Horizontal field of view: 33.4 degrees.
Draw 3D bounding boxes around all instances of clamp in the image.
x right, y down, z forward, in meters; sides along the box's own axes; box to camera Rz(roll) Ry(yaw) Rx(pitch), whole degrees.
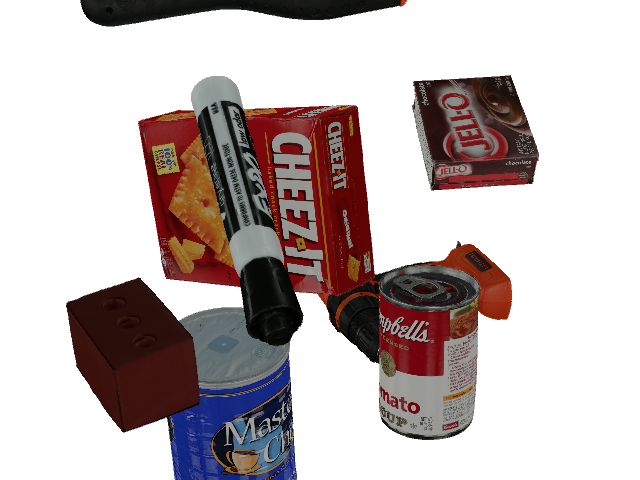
[{"bbox_3d":[-0.041,-0.140,0.571,0.171,0.039,0.120,7,41,13],"label":"clamp"}]

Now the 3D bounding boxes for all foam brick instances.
[{"bbox_3d":[-0.116,0.069,0.656,0.052,0.051,0.078,-19,37,-28],"label":"foam brick"}]

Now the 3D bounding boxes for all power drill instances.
[{"bbox_3d":[0.100,0.061,1.112,0.187,0.057,0.184,-7,27,-17],"label":"power drill"}]

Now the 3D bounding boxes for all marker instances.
[{"bbox_3d":[-0.027,-0.013,0.377,0.020,0.121,0.020,-10,-40,-9],"label":"marker"}]

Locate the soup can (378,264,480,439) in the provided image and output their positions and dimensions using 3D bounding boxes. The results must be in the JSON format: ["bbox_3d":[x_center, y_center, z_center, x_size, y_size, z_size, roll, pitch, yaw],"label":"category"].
[{"bbox_3d":[0.074,0.076,0.733,0.068,0.102,0.068,-1,22,0],"label":"soup can"}]

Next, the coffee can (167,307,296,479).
[{"bbox_3d":[-0.073,0.139,0.858,0.103,0.140,0.103,-2,29,1],"label":"coffee can"}]

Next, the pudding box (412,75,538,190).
[{"bbox_3d":[0.131,-0.095,0.927,0.090,0.039,0.113,-4,44,-4],"label":"pudding box"}]

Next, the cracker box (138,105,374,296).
[{"bbox_3d":[-0.063,-0.040,1.000,0.214,0.164,0.071,4,18,35],"label":"cracker box"}]
